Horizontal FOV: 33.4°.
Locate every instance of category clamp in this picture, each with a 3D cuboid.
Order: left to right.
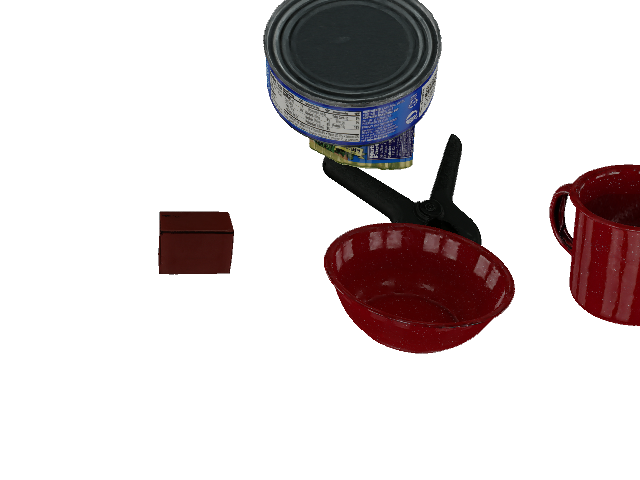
[{"bbox_3d":[0.099,-0.026,1.117,0.164,0.210,0.036,-6,-36,-15],"label":"clamp"}]

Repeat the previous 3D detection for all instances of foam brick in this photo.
[{"bbox_3d":[-0.134,0.002,1.144,0.078,0.051,0.053,0,25,-9],"label":"foam brick"}]

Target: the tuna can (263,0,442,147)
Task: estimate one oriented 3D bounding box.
[{"bbox_3d":[0.015,-0.087,0.524,0.086,0.086,0.034,0,-35,0],"label":"tuna can"}]

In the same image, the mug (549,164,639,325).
[{"bbox_3d":[0.207,0.000,0.739,0.093,0.081,0.117,-27,39,-34],"label":"mug"}]

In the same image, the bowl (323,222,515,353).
[{"bbox_3d":[0.080,0.047,0.906,0.162,0.055,0.162,6,30,-3],"label":"bowl"}]

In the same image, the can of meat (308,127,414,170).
[{"bbox_3d":[0.029,-0.101,0.761,0.057,0.084,0.102,-5,18,-22],"label":"can of meat"}]
